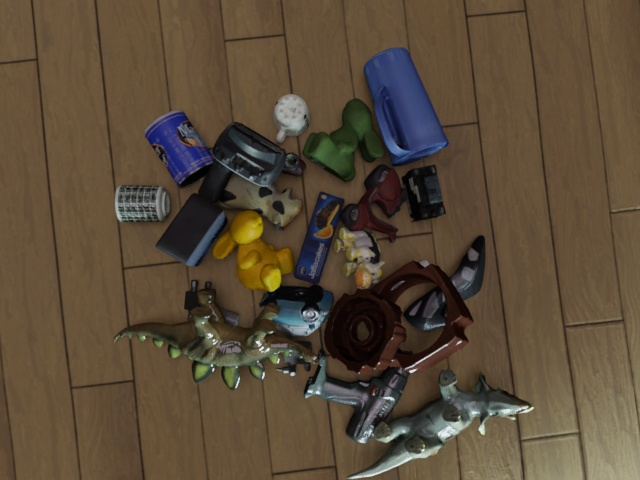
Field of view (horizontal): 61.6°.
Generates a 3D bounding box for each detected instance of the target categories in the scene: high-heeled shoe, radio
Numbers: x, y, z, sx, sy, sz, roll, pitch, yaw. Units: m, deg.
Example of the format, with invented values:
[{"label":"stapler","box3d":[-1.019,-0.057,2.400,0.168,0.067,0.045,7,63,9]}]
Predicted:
[{"label":"high-heeled shoe","box3d":[0.288,0.095,1.229,0.145,0.086,0.248,10,67,28]},{"label":"radio","box3d":[-0.259,-0.016,1.120,0.073,0.229,0.131,33,84,-5]}]

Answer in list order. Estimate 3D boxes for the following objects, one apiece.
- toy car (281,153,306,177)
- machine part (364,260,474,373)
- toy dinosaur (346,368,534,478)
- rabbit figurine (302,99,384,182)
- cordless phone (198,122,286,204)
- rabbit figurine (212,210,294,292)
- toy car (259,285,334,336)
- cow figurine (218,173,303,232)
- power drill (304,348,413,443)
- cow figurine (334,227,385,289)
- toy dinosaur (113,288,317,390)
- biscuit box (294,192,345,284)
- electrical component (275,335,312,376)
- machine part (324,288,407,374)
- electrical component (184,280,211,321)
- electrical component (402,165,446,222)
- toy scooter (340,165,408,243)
[{"label":"toy car","box3d":[-0.129,-0.186,1.198,0.202,0.089,0.053,17,92,-1]},{"label":"machine part","box3d":[0.205,0.163,1.143,0.201,0.087,0.202,-38,53,19]},{"label":"toy dinosaur","box3d":[0.252,0.407,1.172,0.405,0.192,0.131,-36,46,13]},{"label":"rabbit figurine","box3d":[0.067,-0.226,1.191,0.159,0.121,0.170,32,90,-7]},{"label":"cordless phone","box3d":[-0.170,-0.139,1.131,0.147,0.089,0.184,31,107,-1]},{"label":"rabbit figurine","box3d":[-0.148,0.011,1.168,0.163,0.122,0.173,8,126,34]},{"label":"toy car","box3d":[-0.051,0.161,1.185,0.162,0.109,0.102,2,113,5]},{"label":"cow figurine","box3d":[-0.133,-0.090,1.195,0.195,0.085,0.127,9,96,4]},{"label":"power drill","box3d":[0.081,0.317,1.200,0.207,0.086,0.232,25,87,-8]},{"label":"cow figurine","box3d":[0.098,0.043,1.171,0.098,0.167,0.068,2,130,-21]},{"label":"toy dinosaur","box3d":[-0.232,0.213,1.143,0.472,0.105,0.198,11,116,12]},{"label":"biscuit box","box3d":[-0.002,-0.004,1.211,0.063,0.059,0.202,17,88,-1]},{"label":"electrical component","box3d":[-0.057,0.257,1.188,0.078,0.045,0.102,9,127,5]},{"label":"machine part","box3d":[0.093,0.190,1.125,0.179,0.056,0.179,-14,65,33]},{"label":"electrical component","box3d":[-0.272,0.137,1.206,0.063,0.021,0.094,5,87,18]},{"label":"electrical component","box3d":[0.230,-0.101,1.186,0.058,0.134,0.114,-14,89,-5]},{"label":"toy scooter","box3d":[0.139,-0.072,1.203,0.135,0.075,0.184,39,70,-8]}]
